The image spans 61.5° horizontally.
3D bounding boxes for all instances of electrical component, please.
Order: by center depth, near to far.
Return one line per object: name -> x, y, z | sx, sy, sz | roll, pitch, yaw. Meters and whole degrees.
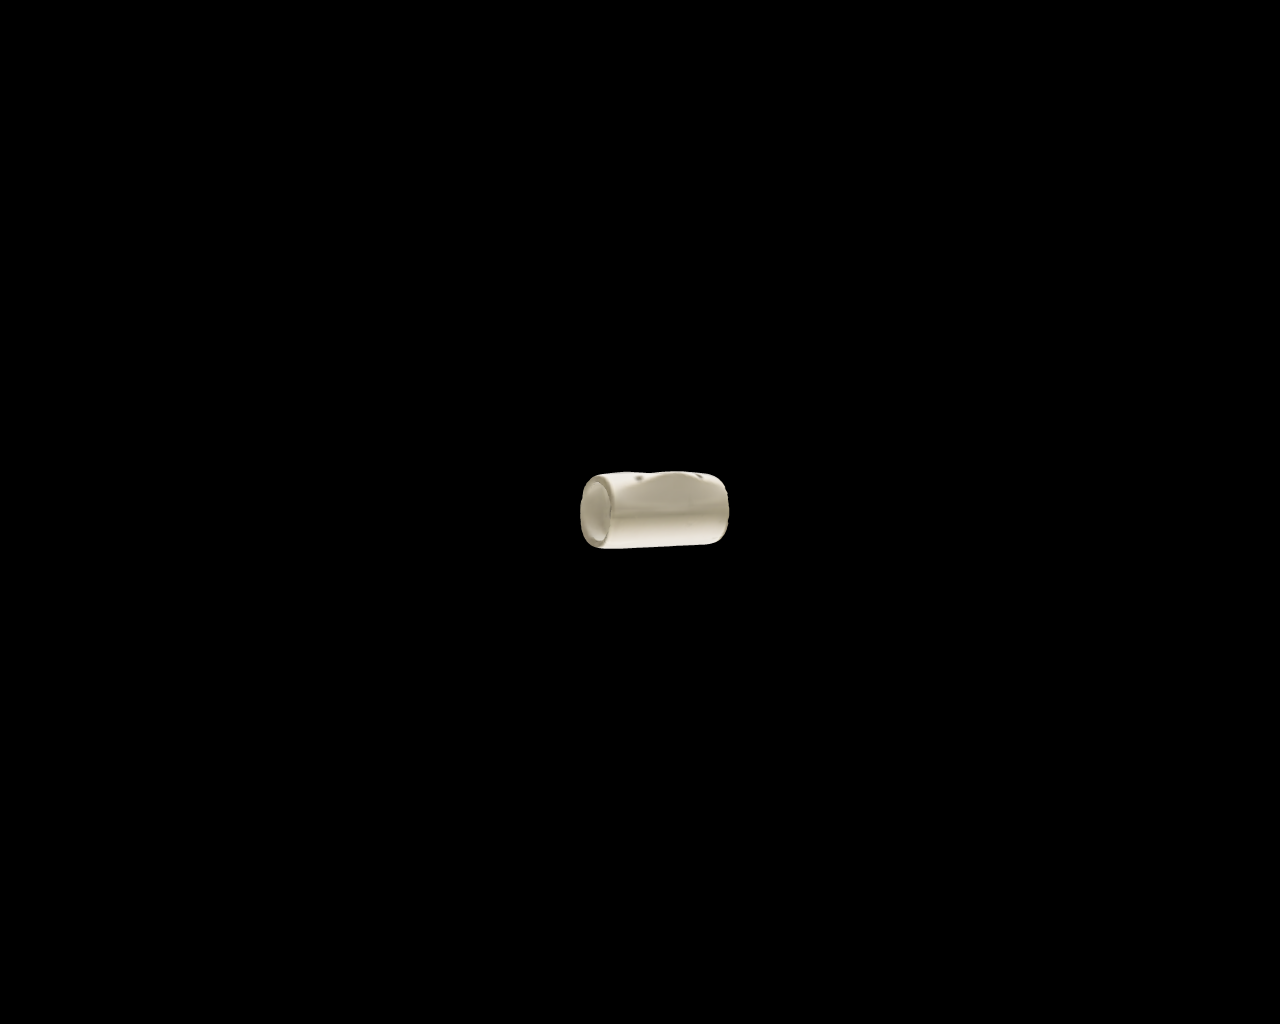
electrical component -> 0.001, -0.003, 0.650 | 0.077, 0.043, 0.079 | -2, 4, -27
